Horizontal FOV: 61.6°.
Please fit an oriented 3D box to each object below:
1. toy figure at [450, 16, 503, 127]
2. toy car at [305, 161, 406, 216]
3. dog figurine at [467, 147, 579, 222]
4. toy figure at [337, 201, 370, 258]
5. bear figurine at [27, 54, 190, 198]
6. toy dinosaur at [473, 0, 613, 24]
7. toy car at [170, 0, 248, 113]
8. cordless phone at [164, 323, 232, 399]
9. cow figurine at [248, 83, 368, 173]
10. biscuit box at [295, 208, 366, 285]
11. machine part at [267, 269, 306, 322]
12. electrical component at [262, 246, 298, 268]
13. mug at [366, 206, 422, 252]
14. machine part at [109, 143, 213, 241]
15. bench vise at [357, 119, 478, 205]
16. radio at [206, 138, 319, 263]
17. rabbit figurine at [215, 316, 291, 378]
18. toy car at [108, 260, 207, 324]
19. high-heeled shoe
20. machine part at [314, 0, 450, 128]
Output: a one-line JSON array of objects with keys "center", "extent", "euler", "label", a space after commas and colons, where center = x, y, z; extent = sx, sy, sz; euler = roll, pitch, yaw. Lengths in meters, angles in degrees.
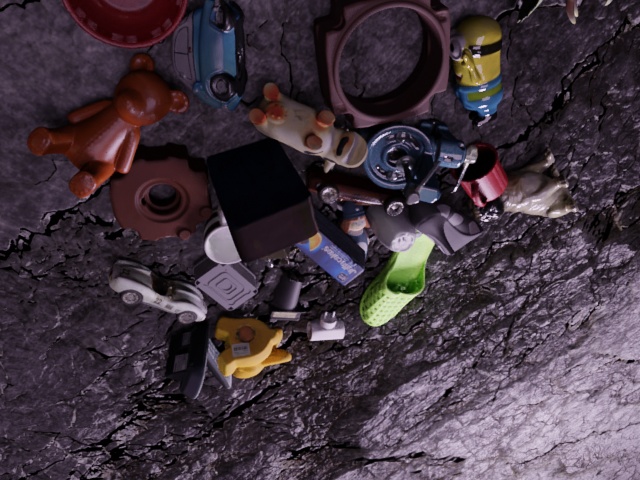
[{"center": [0.268, -0.285, 0.907], "extent": [0.089, 0.082, 0.179], "euler": [-32, 125, -7], "label": "toy figure"}, {"center": [0.067, -0.089, 0.985], "extent": [0.202, 0.089, 0.053], "euler": [10, 122, -26], "label": "toy car"}, {"center": [0.413, -0.079, 1.112], "extent": [0.191, 0.121, 0.172], "euler": [-27, 128, 21], "label": "dog figurine"}, {"center": [0.068, -0.016, 1.065], "extent": [0.064, 0.058, 0.154], "euler": [-38, 139, -38], "label": "toy figure"}, {"center": [-0.298, -0.170, 0.782], "extent": [0.196, 0.132, 0.120], "euler": [-36, 101, 19], "label": "bear figurine"}, {"center": [0.243, -0.415, 0.782], "extent": [0.405, 0.131, 0.192], "euler": [-1, 126, -9], "label": "toy dinosaur"}, {"center": [-0.162, -0.266, 0.770], "extent": [0.103, 0.109, 0.161], "euler": [1, 118, 3], "label": "toy car"}, {"center": [-0.238, 0.280, 1.130], "extent": [0.089, 0.147, 0.184], "euler": [-20, 127, 8], "label": "cordless phone"}, {"center": [-0.015, -0.171, 0.874], "extent": [0.195, 0.127, 0.085], "euler": [23, 90, -4], "label": "cow figurine"}, {"center": [-0.002, -0.003, 1.007], "extent": [0.202, 0.063, 0.059], "euler": [40, 119, -19], "label": "biscuit box"}, {"center": [-0.066, 0.121, 1.137], "extent": [0.084, 0.039, 0.138], "euler": [5, 127, -11], "label": "machine part"}, {"center": [-0.085, 0.006, 1.041], "extent": [0.078, 0.045, 0.102], "euler": [-7, 131, 24], "label": "electrical component"}, {"center": [0.153, -0.022, 1.052], "extent": [0.109, 0.107, 0.080], "euler": [14, 122, -24], "label": "mug"}, {"center": [-0.267, -0.077, 0.908], "extent": [0.179, 0.056, 0.179], "euler": [-8, 127, -11], "label": "machine part"}, {"center": [0.167, -0.127, 0.905], "extent": [0.224, 0.241, 0.128], "euler": [17, 124, -10], "label": "bench vise"}, {"center": [-0.096, -0.073, 0.857], "extent": [0.131, 0.230, 0.073], "euler": [-20, 130, -8], "label": "radio"}, {"center": [-0.152, 0.239, 1.170], "extent": [0.162, 0.122, 0.173], "euler": [-12, 144, -21], "label": "rabbit figurine"}, {"center": [-0.302, 0.099, 1.019], "extent": [0.201, 0.074, 0.056], "euler": [27, 115, -32], "label": "toy car"}, {"center": [0.243, -0.046, 1.067], "extent": [0.086, 0.145, 0.248], "euler": [-37, 174, 25], "label": "high-heeled shoe"}, {"center": [0.099, -0.288, 0.846], "extent": [0.201, 0.087, 0.201], "euler": [-14, 128, -7], "label": "machine part"}]
